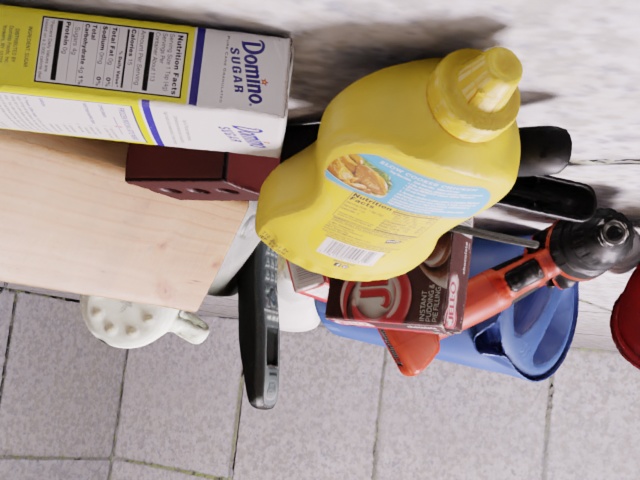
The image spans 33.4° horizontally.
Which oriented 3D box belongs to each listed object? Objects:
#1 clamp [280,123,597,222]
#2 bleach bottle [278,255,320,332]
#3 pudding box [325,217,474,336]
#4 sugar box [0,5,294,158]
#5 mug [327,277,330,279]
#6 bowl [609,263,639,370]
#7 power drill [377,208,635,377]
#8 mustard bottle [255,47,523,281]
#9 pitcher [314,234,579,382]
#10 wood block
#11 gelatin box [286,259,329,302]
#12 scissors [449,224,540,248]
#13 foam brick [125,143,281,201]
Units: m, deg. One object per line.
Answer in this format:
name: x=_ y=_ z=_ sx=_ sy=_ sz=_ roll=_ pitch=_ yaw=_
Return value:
clamp: x=0.058 y=-0.046 z=0.625 sx=0.210 sy=0.036 sz=0.164 roll=8 pitch=173 yaw=13
bleach bottle: x=-0.027 y=0.049 z=1.182 sx=0.068 sy=0.102 sz=0.251 roll=1 pitch=174 yaw=-1
pudding box: x=0.056 y=0.005 z=0.722 sx=0.090 sy=0.113 sz=0.039 roll=1 pitch=167 yaw=32
sugar box: x=-0.103 y=-0.076 z=0.516 sx=0.176 sy=0.048 sz=0.093 roll=4 pitch=173 yaw=-4
mug: x=0.039 y=-0.006 z=0.808 sx=0.117 sy=0.093 sz=0.081 roll=36 pitch=-176 yaw=12
bowl: x=0.295 y=0.037 z=0.797 sx=0.162 sy=0.055 sz=0.162 roll=-14 pitch=-149 yaw=8
power drill: x=0.136 y=0.038 z=0.807 sx=0.187 sy=0.057 sz=0.184 roll=-26 pitch=173 yaw=-5
mustard bottle: x=0.041 y=-0.038 z=0.520 sx=0.096 sy=0.058 sz=0.192 roll=17 pitch=154 yaw=-16
pitcher: x=0.121 y=0.050 z=1.031 sx=0.243 sy=0.145 sz=0.149 roll=5 pitch=161 yaw=42
wood block: x=-0.159 y=-0.025 z=0.682 sx=0.205 sy=0.090 sz=0.091 roll=14 pitch=-162 yaw=-46
gelatin box: x=-0.006 y=0.001 z=0.848 sx=0.030 sy=0.089 sz=0.073 roll=-18 pitch=166 yaw=15
scissors: x=0.040 y=-0.019 z=0.690 sx=0.202 sy=0.016 sz=0.096 roll=12 pitch=-175 yaw=9
foam brick: x=-0.069 y=-0.053 z=0.633 sx=0.078 sy=0.051 sz=0.052 roll=2 pitch=171 yaw=34
